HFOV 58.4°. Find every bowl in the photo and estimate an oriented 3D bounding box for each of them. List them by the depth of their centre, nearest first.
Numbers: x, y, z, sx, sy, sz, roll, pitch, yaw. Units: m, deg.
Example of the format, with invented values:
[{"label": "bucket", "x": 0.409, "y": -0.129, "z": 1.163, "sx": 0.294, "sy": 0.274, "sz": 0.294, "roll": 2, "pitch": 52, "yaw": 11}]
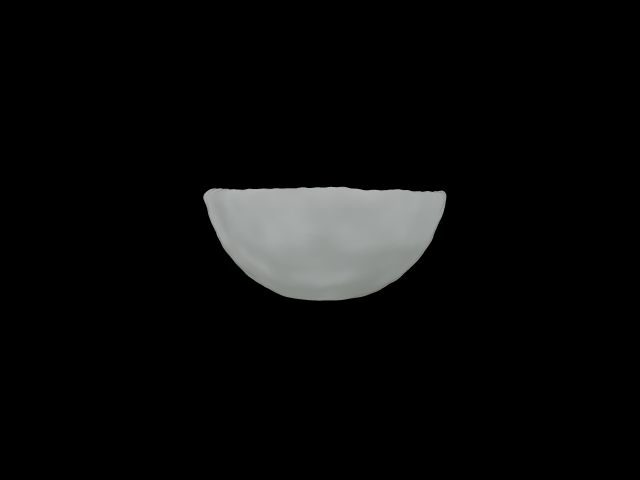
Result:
[{"label": "bowl", "x": 0.004, "y": 0.001, "z": 0.400, "sx": 0.167, "sy": 0.075, "sz": 0.167, "roll": 0, "pitch": 4, "yaw": 0}]
